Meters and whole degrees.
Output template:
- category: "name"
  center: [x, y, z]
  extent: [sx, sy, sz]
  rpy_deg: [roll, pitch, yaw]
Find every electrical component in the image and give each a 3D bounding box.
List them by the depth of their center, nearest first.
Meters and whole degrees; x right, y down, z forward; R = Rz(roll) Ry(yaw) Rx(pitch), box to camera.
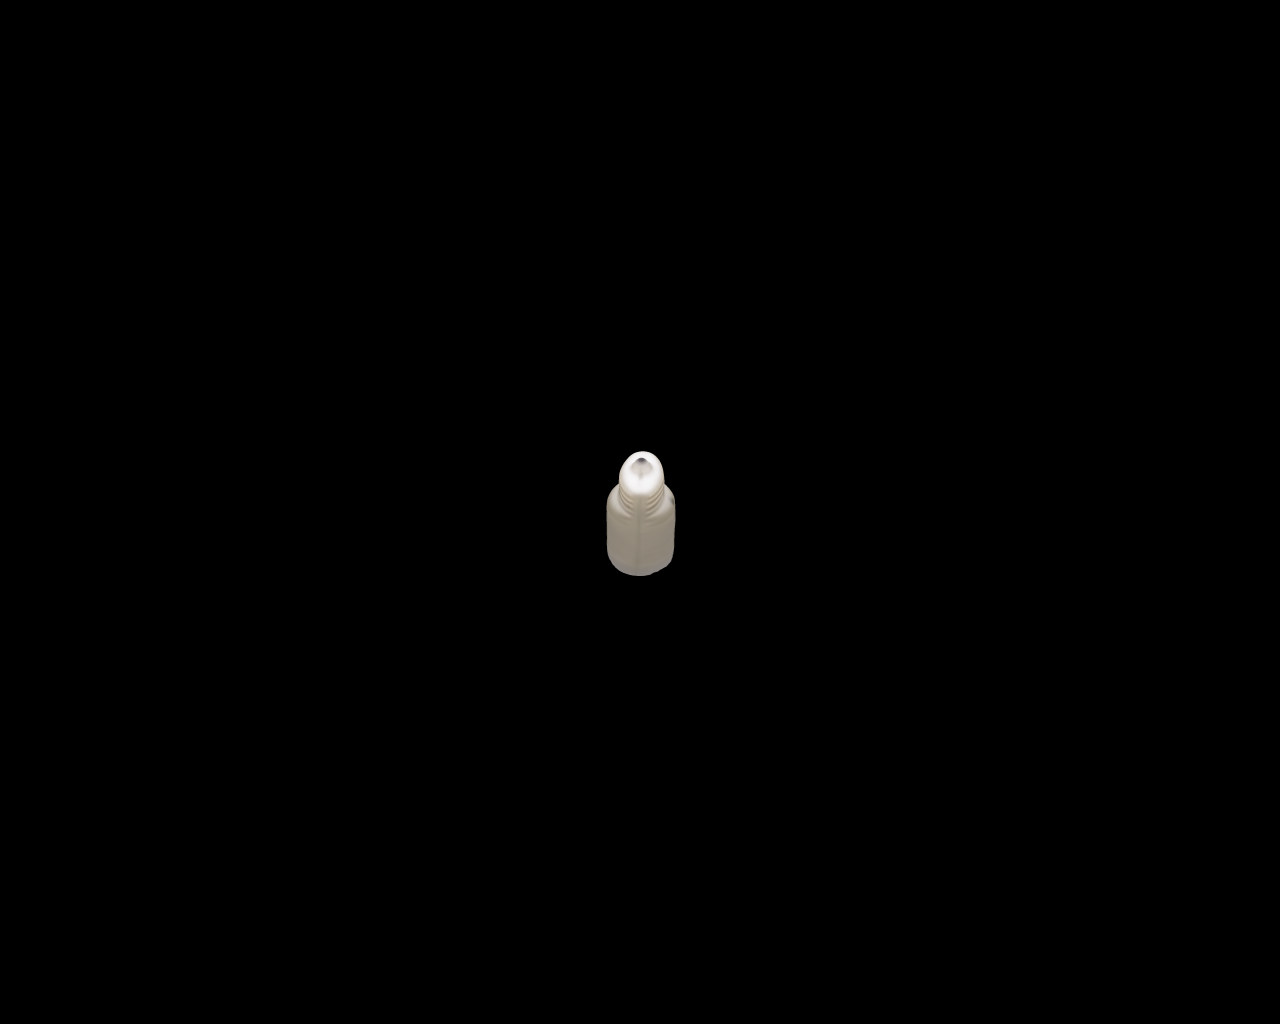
- category: "electrical component"
  center: [0.001, -0.003, 0.650]
  extent: [0.043, 0.080, 0.043]
  rpy_deg: [0, 43, 0]
